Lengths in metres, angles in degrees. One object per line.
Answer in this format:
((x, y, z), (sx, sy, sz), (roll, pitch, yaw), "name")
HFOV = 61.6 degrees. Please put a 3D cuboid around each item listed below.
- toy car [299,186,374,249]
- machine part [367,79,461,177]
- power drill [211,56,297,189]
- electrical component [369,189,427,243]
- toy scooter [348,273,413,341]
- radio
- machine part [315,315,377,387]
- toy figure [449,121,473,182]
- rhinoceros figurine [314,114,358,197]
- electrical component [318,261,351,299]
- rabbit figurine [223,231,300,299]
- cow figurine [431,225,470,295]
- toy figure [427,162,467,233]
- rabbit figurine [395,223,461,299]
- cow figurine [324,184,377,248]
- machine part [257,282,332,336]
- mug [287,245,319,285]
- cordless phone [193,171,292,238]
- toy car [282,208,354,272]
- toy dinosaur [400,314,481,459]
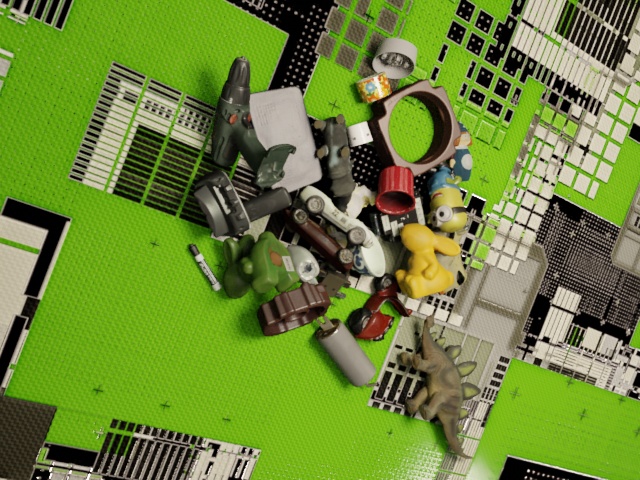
((0.039, -0.048, 1.208), (0.202, 0.073, 0.056), (36, 87, 3), "toy car")
((0.225, -0.268, 1.301), (0.201, 0.087, 0.200), (-30, 106, -12), "machine part")
((-0.142, -0.220, 1.083), (0.086, 0.207, 0.232), (-22, 149, -47), "power drill")
((0.192, -0.058, 1.335), (0.134, 0.058, 0.114), (-17, 101, -17), "electrical component")
((0.163, 0.185, 1.353), (0.135, 0.075, 0.184), (37, 80, -22), "toy scooter")
((-0.085, -0.222, 1.203), (0.131, 0.073, 0.229), (-20, 106, -17), "radio")
((0.064, 0.278, 1.328), (0.079, 0.079, 0.243), (-39, 110, -11), "machine part")
((0.361, -0.227, 1.374), (0.064, 0.058, 0.154), (-15, 104, -58), "toy figure")
((0.037, -0.193, 1.232), (0.073, 0.112, 0.190), (-10, 82, 9), "rhinoceros figurine")
((0.030, 0.095, 1.308), (0.102, 0.045, 0.078), (19, 119, -19), "electrical component")
((-0.159, 0.064, 1.184), (0.121, 0.170, 0.159), (-10, 73, -58), "rabbit figurine")
((0.329, 0.030, 1.385), (0.127, 0.085, 0.194), (-18, 101, -11), "cow figurine")
((0.314, -0.106, 1.330), (0.089, 0.082, 0.180), (3, 64, -7), "toy figure")
((0.253, 0.040, 1.284), (0.162, 0.122, 0.173), (-16, 92, 6), "rabbit figurine")
((0.058, -0.060, 1.280), (0.098, 0.068, 0.167), (32, 83, -16), "cow figurine")
((-0.060, 0.158, 1.222), (0.179, 0.179, 0.056), (-19, 68, -17), "machine part")
((-0.040, 0.070, 1.243), (0.081, 0.107, 0.109), (-31, 105, -12), "mug")
((-0.165, -0.095, 1.158), (0.184, 0.089, 0.146), (-23, 106, 3), "cordless phone")
((-0.003, -0.004, 1.235), (0.202, 0.089, 0.053), (42, 72, -2), "toy car")
((0.331, 0.405, 1.432), (0.198, 0.105, 0.470), (-16, 108, -21), "toy dinosaur")
